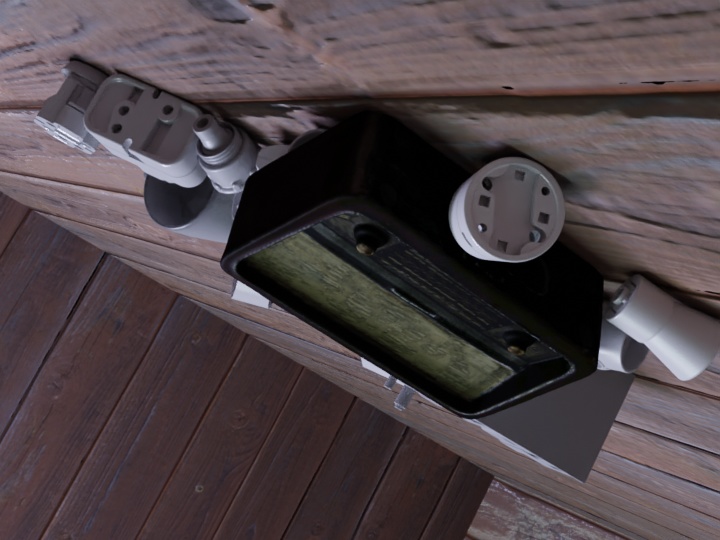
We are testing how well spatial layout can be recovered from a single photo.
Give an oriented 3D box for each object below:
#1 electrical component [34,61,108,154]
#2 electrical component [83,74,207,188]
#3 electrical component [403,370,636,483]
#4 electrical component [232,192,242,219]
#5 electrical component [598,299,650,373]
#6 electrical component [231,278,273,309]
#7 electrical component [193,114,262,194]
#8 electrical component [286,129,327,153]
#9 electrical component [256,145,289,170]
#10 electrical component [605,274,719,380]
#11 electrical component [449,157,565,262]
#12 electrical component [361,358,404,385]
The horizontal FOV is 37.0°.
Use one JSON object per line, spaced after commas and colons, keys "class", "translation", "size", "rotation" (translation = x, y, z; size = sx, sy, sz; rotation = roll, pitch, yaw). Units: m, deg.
{"class": "electrical component", "translation": [-0.230, -0.135, 0.887], "size": [0.058, 0.057, 0.078], "rotation": [31, 170, -18]}
{"class": "electrical component", "translation": [-0.161, -0.107, 0.849], "size": [0.095, 0.053, 0.059], "rotation": [25, 170, 17]}
{"class": "electrical component", "translation": [0.134, 0.092, 0.925], "size": [0.186, 0.105, 0.060], "rotation": [32, 170, -25]}
{"class": "electrical component", "translation": [-0.063, -0.055, 0.872], "size": [0.077, 0.044, 0.079], "rotation": [17, -166, -22]}
{"class": "electrical component", "translation": [0.171, 0.048, 0.770], "size": [0.077, 0.044, 0.079], "rotation": [20, 168, 40]}
{"class": "electrical component", "translation": [-0.097, -0.014, 1.050], "size": [0.064, 0.099, 0.099], "rotation": [21, 171, 2]}
{"class": "electrical component", "translation": [-0.103, -0.091, 0.808], "size": [0.048, 0.048, 0.062], "rotation": [21, 159, 37]}
{"class": "electrical component", "translation": [-0.002, -0.053, 0.721], "size": [0.079, 0.044, 0.077], "rotation": [22, 169, 27]}
{"class": "electrical component", "translation": [-0.052, -0.068, 0.784], "size": [0.043, 0.043, 0.081], "rotation": [27, 171, 3]}
{"class": "electrical component", "translation": [0.185, 0.033, 0.663], "size": [0.065, 0.044, 0.044], "rotation": [34, 170, -5]}
{"class": "electrical component", "translation": [0.078, -0.031, 0.585], "size": [0.055, 0.055, 0.047], "rotation": [29, 174, -7]}
{"class": "electrical component", "translation": [0.075, 0.078, 1.089], "size": [0.150, 0.061, 0.089], "rotation": [23, 145, 29]}
